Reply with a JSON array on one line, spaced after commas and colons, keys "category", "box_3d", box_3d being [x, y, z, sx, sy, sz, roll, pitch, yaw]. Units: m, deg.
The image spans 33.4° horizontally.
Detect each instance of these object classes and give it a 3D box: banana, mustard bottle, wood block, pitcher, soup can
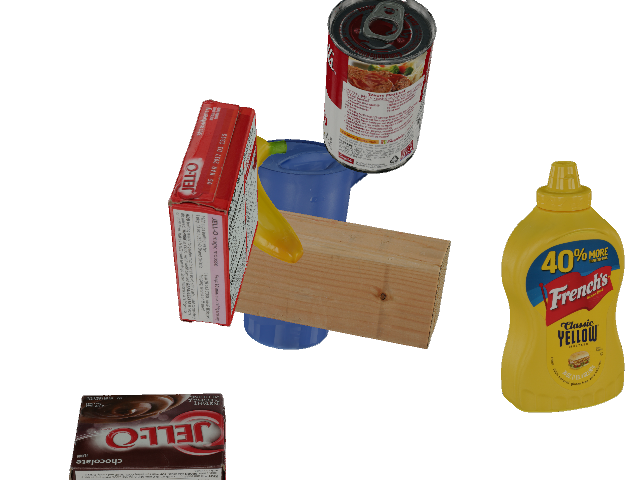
[{"category": "banana", "box_3d": [-0.056, -0.046, 0.912, 0.069, 0.037, 0.198, 2, 34, -7]}, {"category": "mustard bottle", "box_3d": [0.188, 0.034, 0.826, 0.096, 0.192, 0.058, -7, 15, -13]}, {"category": "wood block", "box_3d": [0.021, 0.036, 1.097, 0.206, 0.091, 0.090, 11, 22, 10]}, {"category": "pitcher", "box_3d": [-0.044, 0.005, 1.299, 0.149, 0.243, 0.144, 18, 25, 28]}, {"category": "soup can", "box_3d": [0.037, -0.102, 0.701, 0.068, 0.068, 0.102, 0, -39, -2]}]

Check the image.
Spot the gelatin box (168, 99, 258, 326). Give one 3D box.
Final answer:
[{"category": "gelatin box", "box_3d": [-0.052, -0.013, 0.533, 0.030, 0.073, 0.089, 7, -42, 5]}]

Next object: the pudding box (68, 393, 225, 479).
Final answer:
[{"category": "pudding box", "box_3d": [-0.128, 0.156, 0.805, 0.113, 0.039, 0.090, -2, 26, -5]}]
